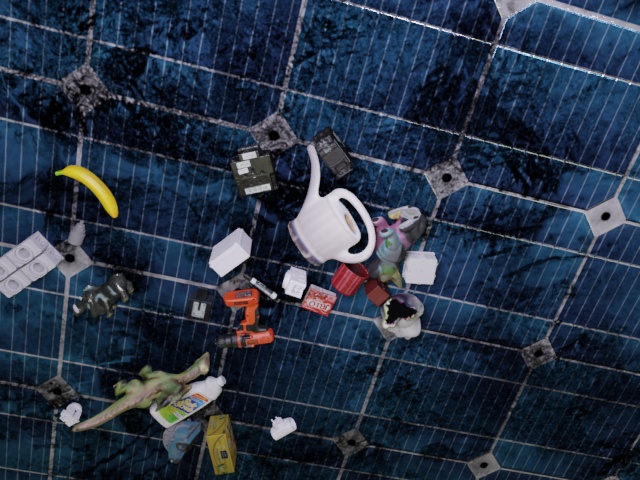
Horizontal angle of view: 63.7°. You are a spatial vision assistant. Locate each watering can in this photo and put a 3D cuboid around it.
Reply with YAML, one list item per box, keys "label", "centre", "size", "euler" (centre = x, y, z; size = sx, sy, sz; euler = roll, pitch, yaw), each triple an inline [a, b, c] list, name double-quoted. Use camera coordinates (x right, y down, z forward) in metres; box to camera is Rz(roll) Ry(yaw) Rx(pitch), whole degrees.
- label: "watering can"
  centre: [0.004, -0.072, 1.433]
  size: [0.222, 0.105, 0.347]
  euler: [-34, 90, 19]

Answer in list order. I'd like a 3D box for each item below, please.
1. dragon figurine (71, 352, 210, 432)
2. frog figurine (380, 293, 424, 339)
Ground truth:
- label: "dragon figurine"
  centre: [-0.498, 0.457, 1.523]
  size: [0.241, 0.416, 0.121]
  euler: [-16, 101, 46]
- label: "frog figurine"
  centre: [0.260, 0.234, 1.581]
  size: [0.137, 0.125, 0.157]
  euler: [-43, 144, 6]
